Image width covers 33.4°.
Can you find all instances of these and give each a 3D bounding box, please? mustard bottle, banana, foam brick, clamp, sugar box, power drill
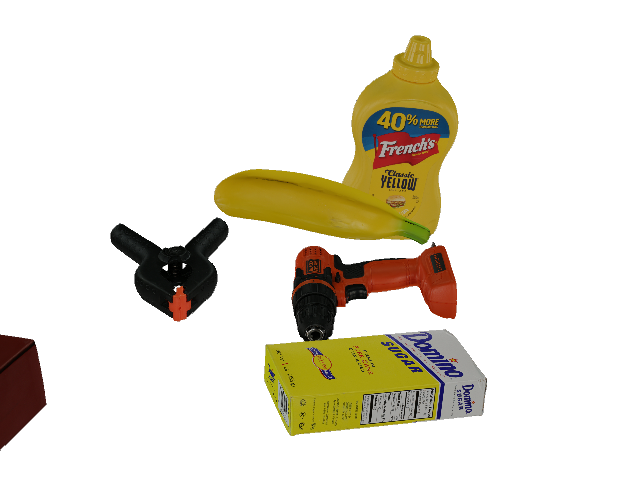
[{"bbox_3d":[0.075,-0.094,0.975,0.096,0.192,0.058,5,31,-6],"label":"mustard bottle"},{"bbox_3d":[-0.020,-0.024,0.769,0.198,0.037,0.069,14,-20,39],"label":"banana"},{"bbox_3d":[-0.224,0.102,0.691,0.053,0.051,0.078,6,29,22],"label":"foam brick"},{"bbox_3d":[-0.135,0.022,1.052,0.120,0.039,0.172,-14,33,-14],"label":"clamp"},{"bbox_3d":[0.046,0.121,0.934,0.176,0.048,0.093,-6,26,-15],"label":"sugar box"},{"bbox_3d":[0.060,0.058,1.233,0.187,0.057,0.184,-2,28,-1],"label":"power drill"}]
